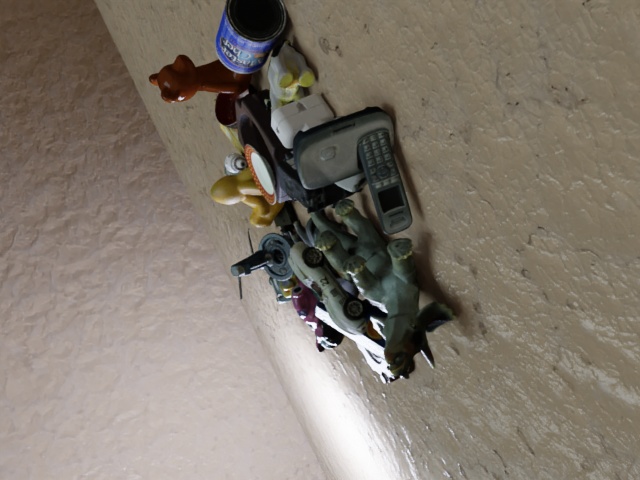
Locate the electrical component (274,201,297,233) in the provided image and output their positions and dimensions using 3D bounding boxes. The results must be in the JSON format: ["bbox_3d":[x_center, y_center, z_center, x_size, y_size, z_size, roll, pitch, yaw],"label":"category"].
[{"bbox_3d":[-0.093,-0.070,1.376,0.078,0.045,0.102,-17,103,43],"label":"electrical component"}]

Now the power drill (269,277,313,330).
[{"bbox_3d":[-0.079,0.157,1.593,0.232,0.086,0.207,67,166,-6],"label":"power drill"}]

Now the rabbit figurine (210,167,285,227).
[{"bbox_3d":[-0.169,-0.110,1.278,0.162,0.173,0.122,-32,57,51],"label":"rabbit figurine"}]

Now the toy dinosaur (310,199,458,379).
[{"bbox_3d":[0.092,0.054,0.905,0.192,0.131,0.405,60,178,-33],"label":"toy dinosaur"}]

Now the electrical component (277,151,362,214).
[{"bbox_3d":[-0.007,-0.114,0.942,0.134,0.115,0.058,48,152,42],"label":"electrical component"}]

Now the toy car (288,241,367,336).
[{"bbox_3d":[0.014,0.089,0.960,0.202,0.056,0.073,52,163,12],"label":"toy car"}]

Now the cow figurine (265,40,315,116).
[{"bbox_3d":[-0.064,-0.266,0.958,0.167,0.068,0.098,111,142,-59],"label":"cow figurine"}]

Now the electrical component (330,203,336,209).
[{"bbox_3d":[0.006,-0.106,1.071,0.094,0.021,0.063,52,159,36],"label":"electrical component"}]

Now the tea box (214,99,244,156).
[{"bbox_3d":[-0.186,-0.272,1.307,0.170,0.068,0.098,52,161,29],"label":"tea box"}]

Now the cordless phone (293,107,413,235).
[{"bbox_3d":[0.049,-0.084,0.766,0.089,0.147,0.184,-155,45,-76],"label":"cordless phone"}]

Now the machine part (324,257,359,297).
[{"bbox_3d":[0.039,0.076,1.096,0.079,0.079,0.243,55,170,26],"label":"machine part"}]

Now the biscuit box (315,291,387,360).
[{"bbox_3d":[0.087,0.161,1.014,0.203,0.063,0.059,31,154,11],"label":"biscuit box"}]

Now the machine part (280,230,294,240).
[{"bbox_3d":[-0.087,0.009,1.475,0.084,0.039,0.139,59,161,-1],"label":"machine part"}]

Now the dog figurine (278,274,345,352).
[{"bbox_3d":[-0.012,0.182,1.395,0.192,0.108,0.219,31,146,58],"label":"dog figurine"}]

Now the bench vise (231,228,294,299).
[{"bbox_3d":[-0.137,0.047,1.327,0.224,0.240,0.128,-1,104,38],"label":"bench vise"}]

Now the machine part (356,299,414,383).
[{"bbox_3d":[0.123,0.209,1.124,0.179,0.056,0.179,55,160,31],"label":"machine part"}]

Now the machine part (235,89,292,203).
[{"bbox_3d":[-0.096,-0.197,1.128,0.201,0.087,0.200,58,162,22],"label":"machine part"}]

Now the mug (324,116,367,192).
[{"bbox_3d":[0.041,-0.137,0.852,0.107,0.081,0.109,48,140,15],"label":"mug"}]

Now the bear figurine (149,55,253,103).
[{"bbox_3d":[-0.242,-0.352,1.101,0.120,0.196,0.131,53,140,39],"label":"bear figurine"}]

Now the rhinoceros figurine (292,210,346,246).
[{"bbox_3d":[-0.002,-0.003,1.154,0.112,0.073,0.190,62,163,9],"label":"rhinoceros figurine"}]
